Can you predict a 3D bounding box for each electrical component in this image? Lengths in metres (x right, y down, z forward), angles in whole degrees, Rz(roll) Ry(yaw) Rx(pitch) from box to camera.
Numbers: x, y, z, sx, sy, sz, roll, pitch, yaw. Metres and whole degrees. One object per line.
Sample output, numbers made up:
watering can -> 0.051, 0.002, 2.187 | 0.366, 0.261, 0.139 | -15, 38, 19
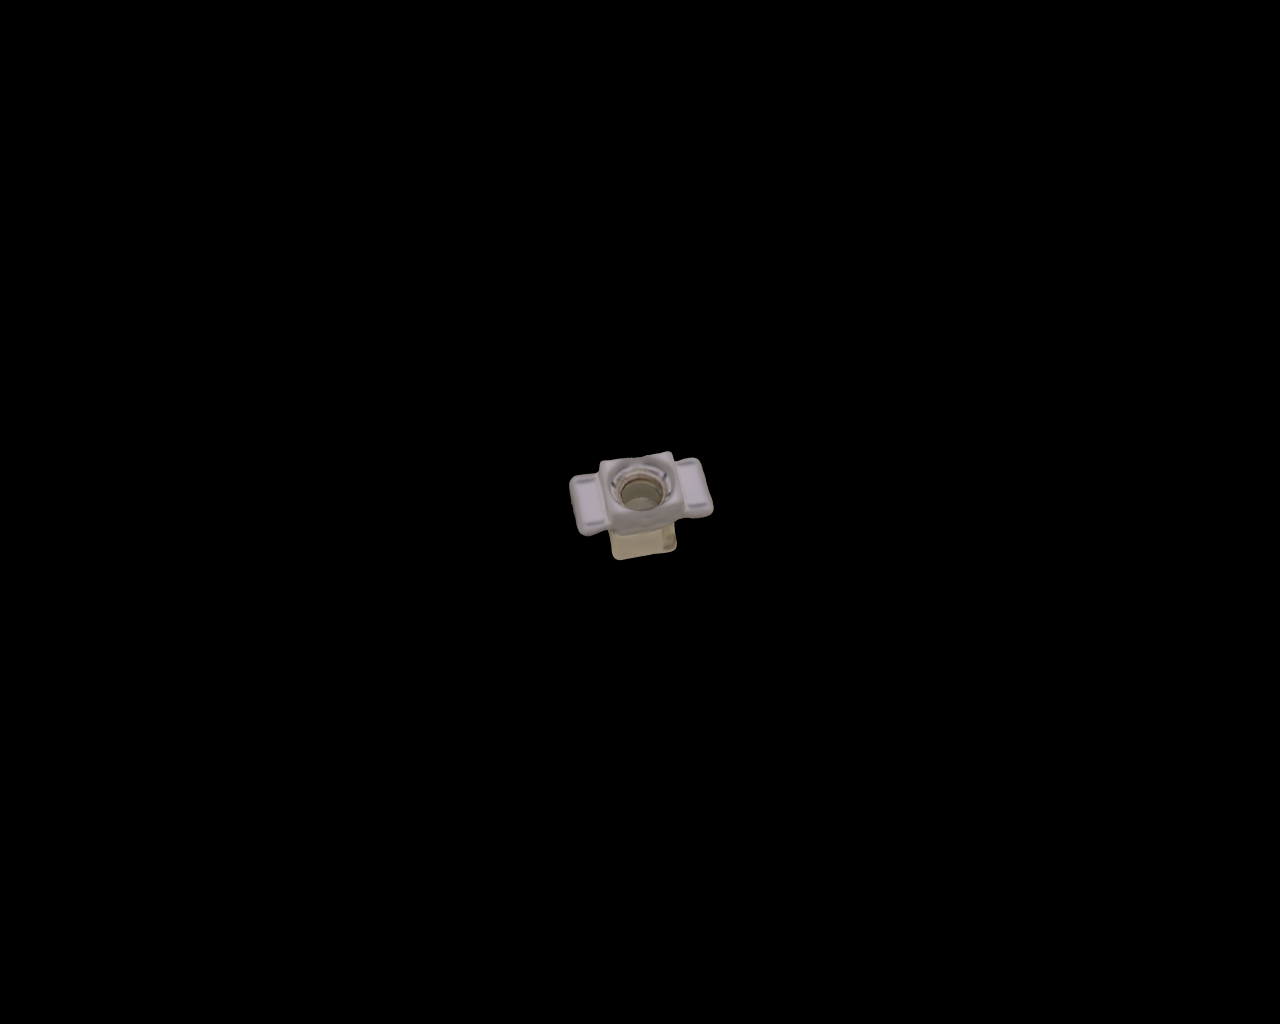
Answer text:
electrical component -> 0.001, -0.003, 0.650 | 0.081, 0.042, 0.063 | -8, -33, -5
